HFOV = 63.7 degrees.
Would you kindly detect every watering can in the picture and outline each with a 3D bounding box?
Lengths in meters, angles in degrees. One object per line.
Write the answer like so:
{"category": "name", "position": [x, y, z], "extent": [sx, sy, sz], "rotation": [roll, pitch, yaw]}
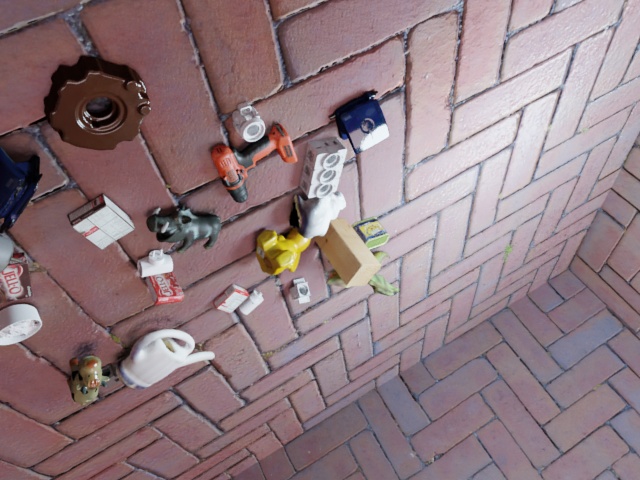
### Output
{"category": "watering can", "position": [-0.475, 0.373, 1.585], "extent": [0.225, 0.106, 0.341], "rotation": [-36, 149, -2]}

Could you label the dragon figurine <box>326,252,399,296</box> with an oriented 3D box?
{"category": "dragon figurine", "position": [0.166, 0.109, 1.722], "extent": [0.410, 0.247, 0.120], "rotation": [3, 127, -41]}

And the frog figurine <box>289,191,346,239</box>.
{"category": "frog figurine", "position": [0.004, -0.073, 1.453], "extent": [0.160, 0.125, 0.134], "rotation": [-7, 119, -19]}
